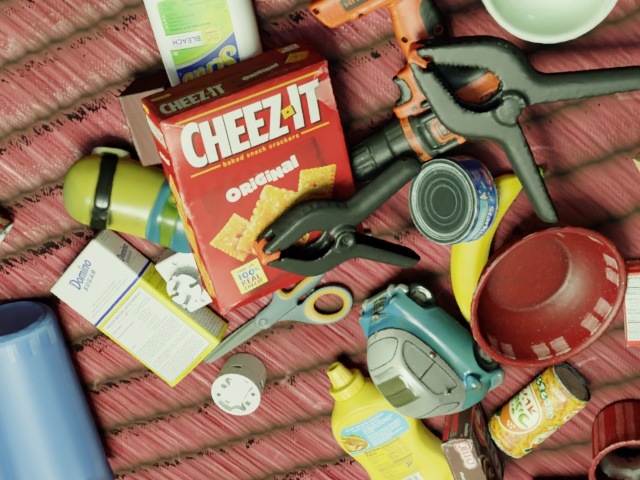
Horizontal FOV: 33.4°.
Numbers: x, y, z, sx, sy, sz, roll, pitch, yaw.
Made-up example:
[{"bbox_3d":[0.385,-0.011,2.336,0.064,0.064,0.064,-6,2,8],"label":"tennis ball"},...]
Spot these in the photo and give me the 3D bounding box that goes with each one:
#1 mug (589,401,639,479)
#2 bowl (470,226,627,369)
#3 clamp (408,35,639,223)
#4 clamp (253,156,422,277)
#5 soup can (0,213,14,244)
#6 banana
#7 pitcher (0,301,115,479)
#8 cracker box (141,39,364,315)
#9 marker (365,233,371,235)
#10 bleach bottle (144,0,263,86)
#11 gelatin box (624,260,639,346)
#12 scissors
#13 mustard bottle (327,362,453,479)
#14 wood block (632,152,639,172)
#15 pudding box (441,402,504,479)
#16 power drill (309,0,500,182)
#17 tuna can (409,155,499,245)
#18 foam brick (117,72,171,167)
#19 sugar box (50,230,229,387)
[{"bbox_3d":[0.336,0.216,1.113,0.117,0.081,0.093,-37,105,26],"label":"mug"},{"bbox_3d":[0.215,0.046,1.045,0.162,0.055,0.162,-6,120,-11],"label":"bowl"},{"bbox_3d":[0.176,-0.126,0.936,0.210,0.036,0.165,32,115,-13],"label":"clamp"},{"bbox_3d":[0.023,-0.018,0.991,0.171,0.039,0.120,-9,118,-23],"label":"clamp"},{"bbox_3d":[-0.392,-0.022,1.148,0.102,0.068,0.069,38,119,-9],"label":"soup can"},{"bbox_3d":[0.165,0.013,1.066,0.069,0.037,0.198,15,120,5],"label":"banana"},{"bbox_3d":[-0.336,0.196,1.229,0.149,0.145,0.243,-9,112,3],"label":"pitcher"},{"bbox_3d":[-0.055,-0.056,1.000,0.164,0.072,0.213,-23,125,-14],"label":"cracker box"},{"bbox_3d":[-0.007,0.001,1.107,0.121,0.020,0.020,0,118,12],"label":"marker"},{"bbox_3d":[-0.089,-0.150,1.020,0.103,0.068,0.251,-10,118,12],"label":"bleach bottle"},{"bbox_3d":[0.339,0.061,1.060,0.073,0.030,0.089,-4,116,15],"label":"gelatin box"},{"bbox_3d":[-0.041,0.092,1.165,0.096,0.016,0.202,33,120,-7],"label":"scissors"},{"bbox_3d":[0.069,0.211,1.181,0.096,0.058,0.191,-29,109,24],"label":"mustard bottle"},{"bbox_3d":[0.382,-0.006,0.966,0.091,0.090,0.206,-33,109,2],"label":"wood block"},{"bbox_3d":[0.167,0.233,1.154,0.039,0.090,0.113,-12,115,19],"label":"pudding box"},{"bbox_3d":[0.069,-0.158,0.985,0.185,0.057,0.187,-27,112,19],"label":"power drill"},{"bbox_3d":[0.127,-0.038,1.023,0.086,0.033,0.086,10,104,44],"label":"tuna can"},{"bbox_3d":[-0.157,-0.120,1.054,0.051,0.053,0.078,-9,116,16],"label":"foam brick"},{"bbox_3d":[-0.197,0.074,1.172,0.176,0.048,0.093,42,118,-7],"label":"sugar box"}]
